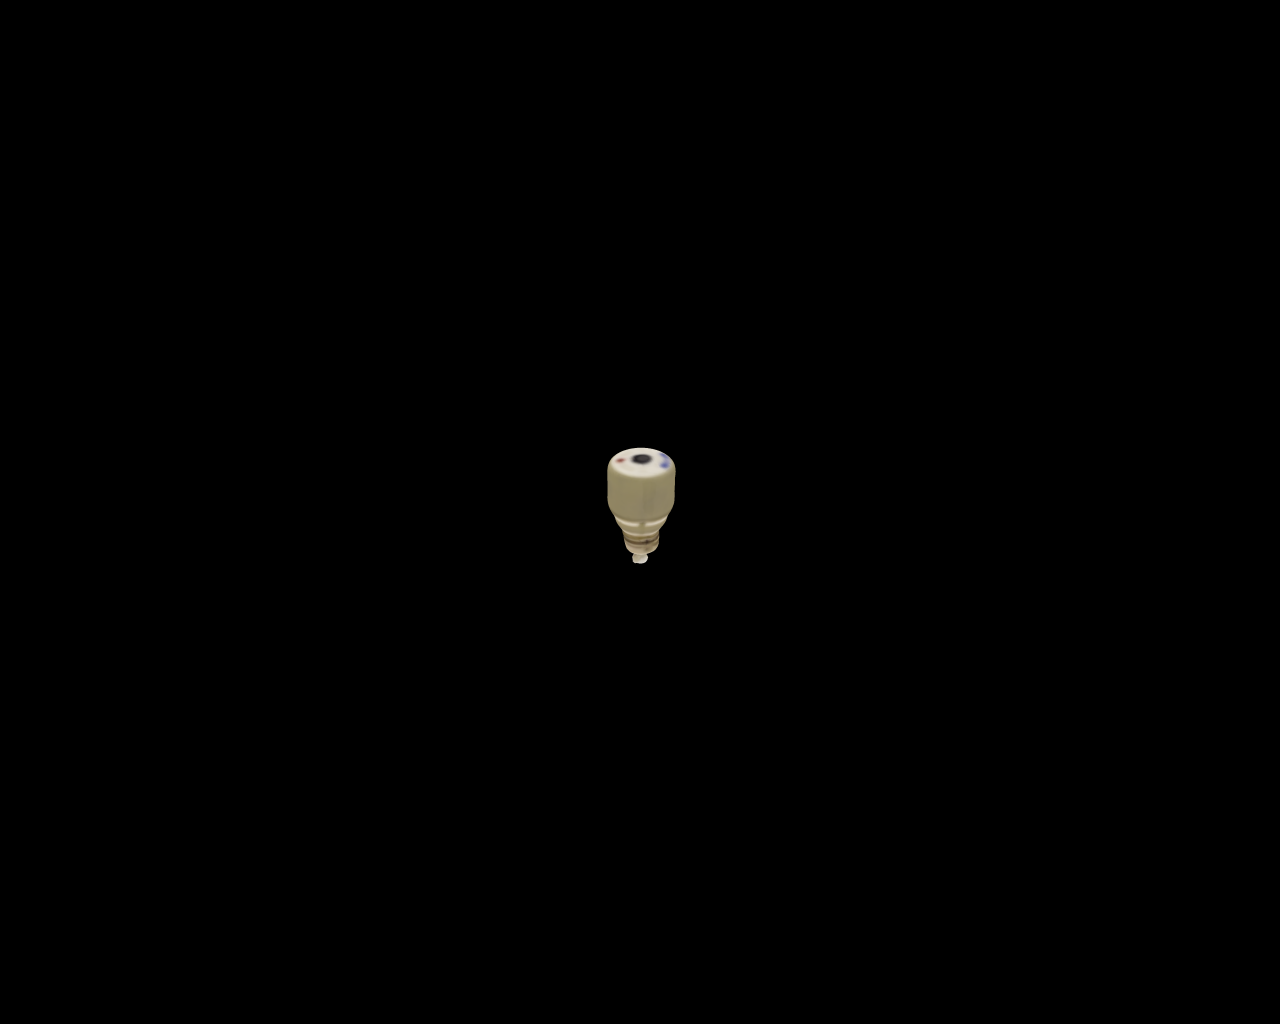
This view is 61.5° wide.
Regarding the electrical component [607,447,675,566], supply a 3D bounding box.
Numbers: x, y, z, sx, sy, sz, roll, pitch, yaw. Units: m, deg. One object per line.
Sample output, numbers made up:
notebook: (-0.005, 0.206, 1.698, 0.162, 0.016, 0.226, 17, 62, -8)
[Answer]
electrical component: (0.001, -0.003, 0.650, 0.040, 0.078, 0.040, 0, 31, 0)
